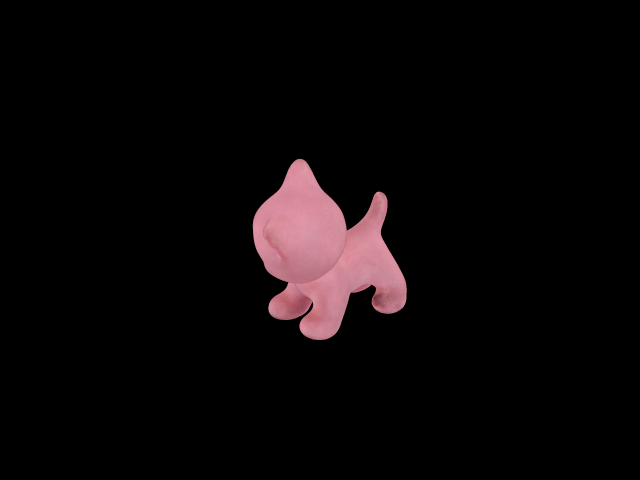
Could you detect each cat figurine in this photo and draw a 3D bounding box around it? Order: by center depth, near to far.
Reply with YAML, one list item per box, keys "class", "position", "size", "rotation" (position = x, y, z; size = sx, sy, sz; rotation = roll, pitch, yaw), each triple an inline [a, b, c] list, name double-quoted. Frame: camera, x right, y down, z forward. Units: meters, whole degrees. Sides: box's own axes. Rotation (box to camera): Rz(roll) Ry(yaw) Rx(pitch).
- class: "cat figurine"
  position: [0.004, 0.001, 0.400]
  size: [0.128, 0.118, 0.067]
  rotation: [-17, 27, -37]
